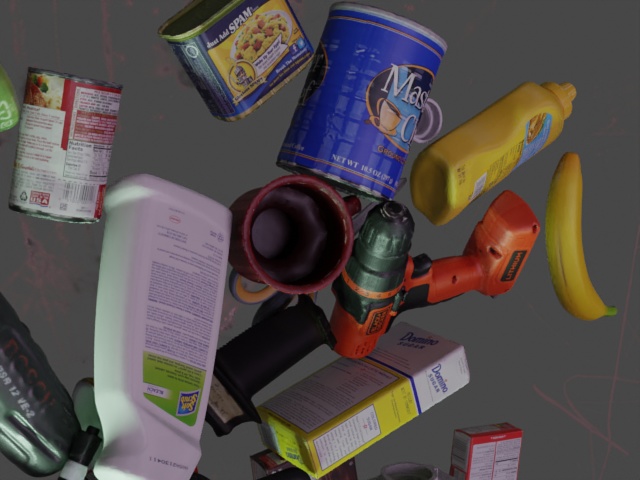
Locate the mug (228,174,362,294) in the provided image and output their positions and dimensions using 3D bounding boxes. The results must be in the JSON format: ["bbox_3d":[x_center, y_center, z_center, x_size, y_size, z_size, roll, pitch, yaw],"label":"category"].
[{"bbox_3d":[-0.021,-0.009,0.863,0.117,0.082,0.093,-28,100,-20],"label":"mug"}]

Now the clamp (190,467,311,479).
[{"bbox_3d":[-0.082,0.215,0.828,0.171,0.039,0.120,32,74,-35],"label":"clamp"}]

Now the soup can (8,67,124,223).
[{"bbox_3d":[-0.183,-0.068,0.768,0.068,0.069,0.102,6,97,-34],"label":"soup can"}]

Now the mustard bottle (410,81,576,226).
[{"bbox_3d":[0.170,-0.094,0.989,0.191,0.058,0.096,-35,155,-24],"label":"mustard bottle"}]

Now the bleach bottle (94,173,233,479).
[{"bbox_3d":[-0.125,0.084,0.779,0.102,0.068,0.251,22,62,-35],"label":"bleach bottle"}]

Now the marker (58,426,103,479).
[{"bbox_3d":[-0.188,0.191,0.769,0.020,0.020,0.121,34,70,-34],"label":"marker"}]

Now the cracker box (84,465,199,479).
[{"bbox_3d":[-0.190,0.274,0.833,0.213,0.072,0.164,-19,110,-30],"label":"cracker box"}]

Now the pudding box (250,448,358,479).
[{"bbox_3d":[-0.011,0.233,0.962,0.089,0.039,0.113,-19,110,-29],"label":"pudding box"}]

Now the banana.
[{"bbox_3d":[0.261,0.010,1.101,0.069,0.037,0.198,-40,122,-40],"label":"banana"}]

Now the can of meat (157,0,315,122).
[{"bbox_3d":[-0.062,-0.155,0.838,0.102,0.058,0.084,-42,122,-19],"label":"can of meat"}]

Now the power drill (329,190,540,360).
[{"bbox_3d":[0.099,0.016,0.930,0.187,0.057,0.185,-17,147,-26],"label":"power drill"}]

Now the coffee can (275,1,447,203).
[{"bbox_3d":[0.034,-0.111,0.882,0.102,0.103,0.140,20,89,-35],"label":"coffee can"}]

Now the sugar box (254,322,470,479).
[{"bbox_3d":[0.038,0.137,0.942,0.176,0.093,0.048,-24,113,-27],"label":"sugar box"}]

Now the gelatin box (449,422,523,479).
[{"bbox_3d":[0.166,0.235,1.086,0.073,0.030,0.089,0,100,-35],"label":"gelatin box"}]

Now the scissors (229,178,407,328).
[{"bbox_3d":[-0.006,0.001,0.930,0.096,0.016,0.201,40,78,-31],"label":"scissors"}]
